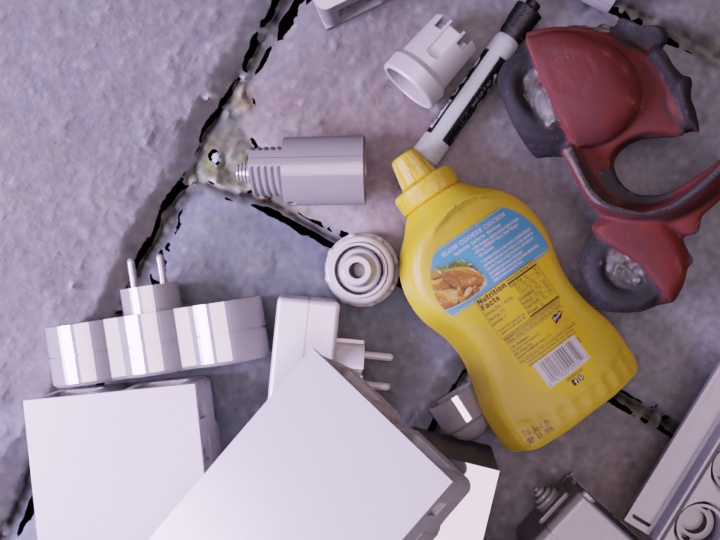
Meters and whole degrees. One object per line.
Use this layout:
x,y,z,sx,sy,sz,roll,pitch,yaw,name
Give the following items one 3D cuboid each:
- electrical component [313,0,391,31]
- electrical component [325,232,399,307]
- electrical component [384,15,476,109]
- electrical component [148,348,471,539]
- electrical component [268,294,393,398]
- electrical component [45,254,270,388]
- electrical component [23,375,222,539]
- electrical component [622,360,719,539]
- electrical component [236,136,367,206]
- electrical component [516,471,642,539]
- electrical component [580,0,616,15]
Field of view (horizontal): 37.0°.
-0.014,-0.260,0.663,0.105,0.060,0.186,-25,89,3,electrical component
0.000,0.000,0.664,0.048,0.062,0.048,0,91,3,electrical component
0.045,-0.131,0.672,0.040,0.040,0.046,41,87,2,electrical component
-0.040,0.151,0.590,0.105,0.060,0.186,42,93,24,electrical component
-0.017,0.061,0.673,0.076,0.047,0.083,6,91,-4,electrical component
-0.130,0.027,0.677,0.138,0.052,0.073,-9,90,4,electrical component
-0.140,0.165,0.675,0.105,0.060,0.186,-6,90,4,electrical component
0.223,0.117,0.651,0.079,0.063,0.121,31,92,3,electrical component
-0.037,-0.062,0.675,0.081,0.043,0.043,-1,91,4,electrical component
0.136,0.173,0.657,0.096,0.062,0.061,42,93,2,electrical component
0.128,-0.196,0.663,0.081,0.043,0.043,29,92,3,electrical component
